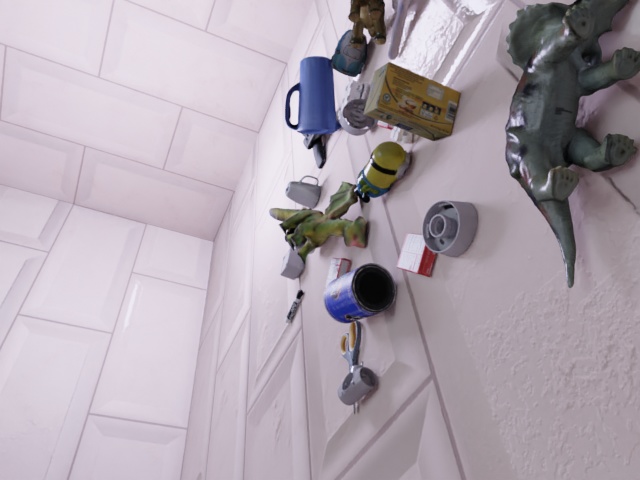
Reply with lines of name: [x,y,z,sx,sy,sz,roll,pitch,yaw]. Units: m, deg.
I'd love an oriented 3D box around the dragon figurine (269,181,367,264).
dragon figurine: [0.004,-0.070,1.395,0.243,0.120,0.417,-35,35,-3]

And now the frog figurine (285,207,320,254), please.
frog figurine: [-0.026,-0.023,1.559,0.158,0.123,0.138,31,-111,-72]

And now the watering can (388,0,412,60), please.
watering can: [0.225,-0.671,1.350,0.223,0.104,0.350,120,155,-81]
